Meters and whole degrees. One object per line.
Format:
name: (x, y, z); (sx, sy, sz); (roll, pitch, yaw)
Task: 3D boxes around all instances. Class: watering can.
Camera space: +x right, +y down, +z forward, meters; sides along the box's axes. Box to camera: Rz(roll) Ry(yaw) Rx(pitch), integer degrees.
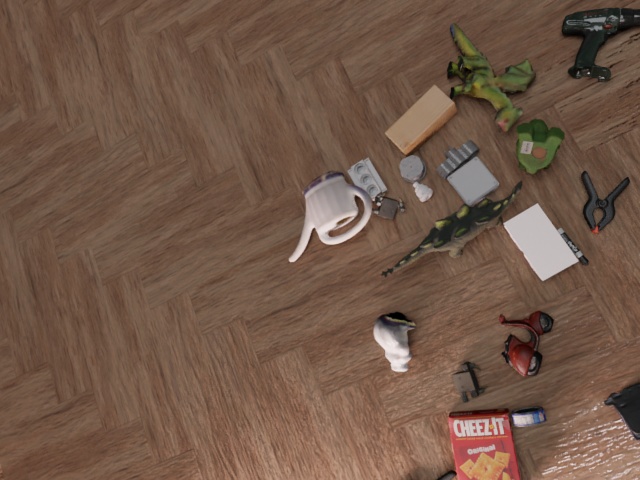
watering can: (0.005, -0.083, 1.646); (0.344, 0.104, 0.227); (-28, 71, 25)

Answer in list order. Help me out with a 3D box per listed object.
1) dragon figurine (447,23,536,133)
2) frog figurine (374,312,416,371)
dragon figurine: (0.518, -0.503, 1.546); (0.243, 0.120, 0.418); (4, 65, 0)
frog figurine: (0.212, 0.301, 1.509); (0.138, 0.122, 0.159); (18, 99, 53)
